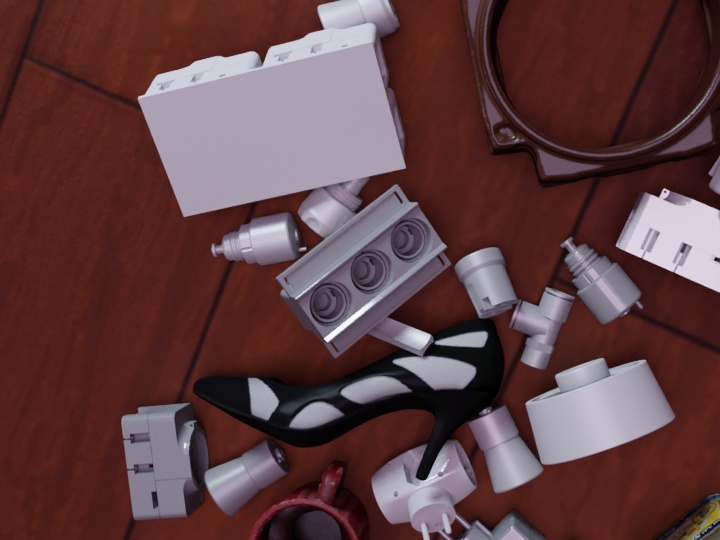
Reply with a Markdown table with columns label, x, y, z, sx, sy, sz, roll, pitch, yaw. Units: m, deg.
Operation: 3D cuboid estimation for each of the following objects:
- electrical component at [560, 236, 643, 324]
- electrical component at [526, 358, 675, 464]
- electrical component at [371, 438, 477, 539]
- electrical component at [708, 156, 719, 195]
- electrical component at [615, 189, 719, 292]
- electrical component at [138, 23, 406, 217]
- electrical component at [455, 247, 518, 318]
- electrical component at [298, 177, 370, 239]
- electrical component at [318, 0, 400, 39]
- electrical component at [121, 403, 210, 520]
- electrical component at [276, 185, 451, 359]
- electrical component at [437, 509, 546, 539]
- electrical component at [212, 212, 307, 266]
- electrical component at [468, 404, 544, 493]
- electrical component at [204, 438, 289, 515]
| label | x | y | z | sx | sy | sz | roll | pitch | yaw |
| --- | --- | --- | --- | --- | --- | --- | --- | --- | --- |
| electrical component | 0.189 | 0.007 | 0.856 | 0.040 | 0.040 | 0.078 | -40 | 87 | 10 |
| electrical component | 0.181 | 0.103 | 0.832 | 0.108 | 0.108 | 0.060 | -22 | 84 | 10 |
| electrical component | 0.056 | 0.186 | 0.875 | 0.077 | 0.079 | 0.043 | -26 | 129 | 10 |
| electrical component | 0.310 | -0.078 | 0.810 | 0.061 | 0.062 | 0.096 | 39 | 111 | 46 |
| electrical component | 0.254 | -0.025 | 0.838 | 0.089 | 0.050 | 0.055 | 25 | 97 | 7 |
| electrical component | -0.066 | -0.121 | 0.859 | 0.186 | 0.060 | 0.105 | -11 | 119 | 10 |
| electrical component | 0.103 | 0.011 | 0.865 | 0.040 | 0.040 | 0.046 | -25 | 71 | 10 |
| electrical component | -0.018 | -0.057 | 0.885 | 0.043 | 0.043 | 0.062 | 41 | 98 | 5 |
| electrical component | -0.001 | -0.204 | 0.871 | 0.055 | 0.045 | 0.045 | -23 | 90 | 10 |
| electrical component | -0.164 | 0.163 | 0.921 | 0.056 | 0.050 | 0.089 | -6 | 93 | 10 |
| electrical component | 0.000 | 0.000 | 0.854 | 0.121 | 0.063 | 0.078 | -39 | 105 | -13 |
| electrical component | 0.098 | 0.231 | 0.882 | 0.076 | 0.047 | 0.083 | 42 | 100 | 4 |
| electrical component | -0.085 | -0.023 | 0.900 | 0.078 | 0.040 | 0.040 | -10 | 92 | 10 |
| electrical component | 0.116 | 0.143 | 0.878 | 0.044 | 0.044 | 0.065 | -27 | 84 | 10 |
| electrical component | -0.094 | 0.173 | 0.915 | 0.065 | 0.044 | 0.044 | -33 | 88 | 5 |
